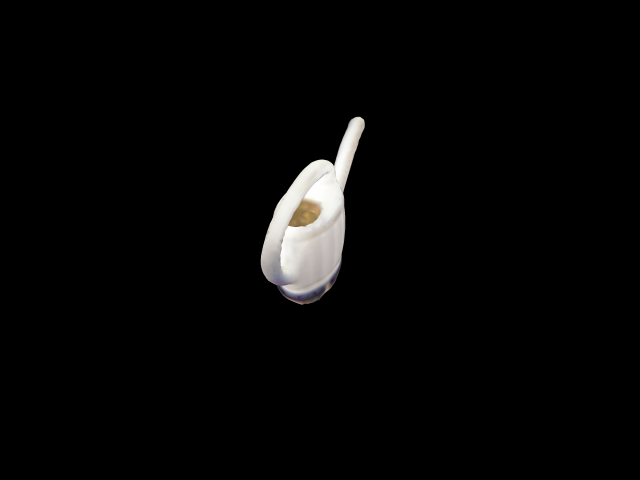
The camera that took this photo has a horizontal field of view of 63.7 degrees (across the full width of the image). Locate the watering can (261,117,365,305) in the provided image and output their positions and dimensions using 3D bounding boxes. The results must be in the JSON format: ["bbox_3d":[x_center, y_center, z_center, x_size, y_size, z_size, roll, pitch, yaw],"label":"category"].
[{"bbox_3d":[0.003,-0.043,0.850,0.104,0.219,0.355,18,46,18],"label":"watering can"}]
